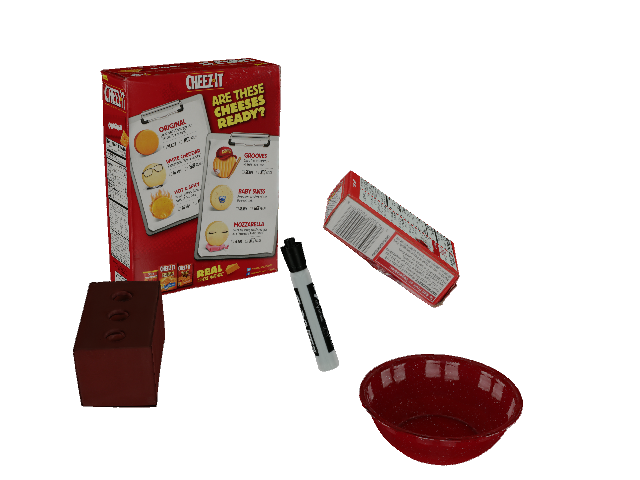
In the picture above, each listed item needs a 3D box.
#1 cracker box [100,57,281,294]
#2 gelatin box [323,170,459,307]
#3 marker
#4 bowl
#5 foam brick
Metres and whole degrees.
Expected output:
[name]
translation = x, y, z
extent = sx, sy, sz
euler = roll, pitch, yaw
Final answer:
[cracker box]
translation = -0.124, -0.063, 1.039
extent = 0.163, 0.214, 0.072
euler = -11, 21, -32
[gelatin box]
translation = 0.045, -0.002, 0.680
extent = 0.089, 0.030, 0.073
euler = 36, 14, -7
[marker]
translation = -0.010, 0.055, 0.926
extent = 0.020, 0.121, 0.020
euler = -16, 12, 3
[bowl]
translation = 0.119, 0.176, 1.067
extent = 0.162, 0.055, 0.162
euler = 1, 24, 0
[foam brick]
translation = -0.137, 0.071, 0.737
extent = 0.053, 0.051, 0.078
euler = -1, 33, -3
